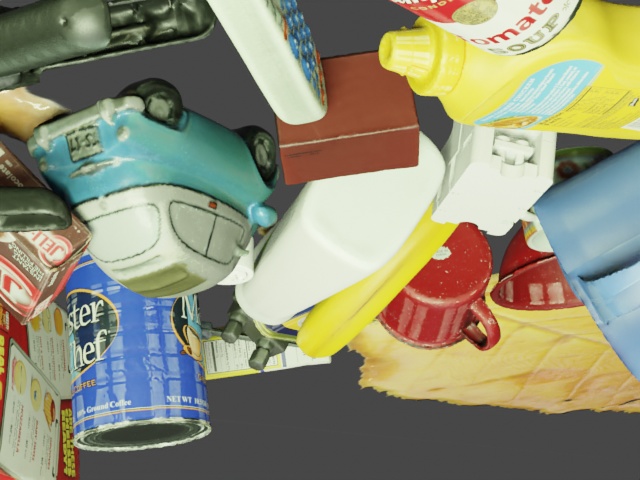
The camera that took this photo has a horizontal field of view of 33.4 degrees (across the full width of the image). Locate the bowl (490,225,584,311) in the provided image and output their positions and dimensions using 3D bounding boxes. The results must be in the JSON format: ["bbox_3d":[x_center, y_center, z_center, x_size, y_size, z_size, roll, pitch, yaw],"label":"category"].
[{"bbox_3d":[0.213,0.008,0.863,0.162,0.055,0.162,-7,160,-3],"label":"bowl"}]

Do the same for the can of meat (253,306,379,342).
[{"bbox_3d":[0.005,0.047,0.896,0.084,0.057,0.101,-25,155,34],"label":"can of meat"}]

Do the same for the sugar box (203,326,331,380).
[{"bbox_3d":[-0.078,0.102,1.003,0.176,0.048,0.093,-10,180,0],"label":"sugar box"}]

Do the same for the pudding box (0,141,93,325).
[{"bbox_3d":[-0.183,-0.014,0.588,0.039,0.113,0.090,-43,180,-33],"label":"pudding box"}]

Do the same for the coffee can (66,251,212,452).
[{"bbox_3d":[-0.139,0.081,0.811,0.103,0.140,0.103,-7,160,-3],"label":"coffee can"}]

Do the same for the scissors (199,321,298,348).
[{"bbox_3d":[-0.112,0.071,0.916,0.202,0.016,0.096,4,158,4],"label":"scissors"}]

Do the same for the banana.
[{"bbox_3d":[0.039,0.024,0.755,0.198,0.037,0.069,-47,-174,25],"label":"banana"}]

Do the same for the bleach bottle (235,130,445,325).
[{"bbox_3d":[-0.005,0.001,0.734,0.068,0.102,0.251,36,158,-6],"label":"bleach bottle"}]

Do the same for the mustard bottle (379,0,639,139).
[{"bbox_3d":[0.120,-0.090,0.556,0.191,0.058,0.096,1,163,-23],"label":"mustard bottle"}]

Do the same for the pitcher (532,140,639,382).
[{"bbox_3d":[0.255,-0.026,0.615,0.243,0.149,0.144,-32,130,18],"label":"pitcher"}]

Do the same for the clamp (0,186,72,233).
[{"bbox_3d":[-0.233,-0.010,0.523,0.164,0.210,0.036,-44,159,-12],"label":"clamp"}]

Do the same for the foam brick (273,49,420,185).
[{"bbox_3d":[0.013,-0.068,0.589,0.078,0.051,0.053,-8,159,0],"label":"foam brick"}]

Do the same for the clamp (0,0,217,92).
[{"bbox_3d":[-0.133,-0.088,0.481,0.172,0.039,0.120,-4,-174,27],"label":"clamp"}]

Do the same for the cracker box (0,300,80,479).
[{"bbox_3d":[-0.251,0.116,0.833,0.072,0.164,0.213,-6,160,3],"label":"cracker box"}]

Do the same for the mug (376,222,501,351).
[{"bbox_3d":[0.096,0.038,0.827,0.093,0.117,0.081,-34,160,-15],"label":"mug"}]

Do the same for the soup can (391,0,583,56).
[{"bbox_3d":[0.057,-0.121,0.437,0.069,0.068,0.102,-23,156,36],"label":"soup can"}]
